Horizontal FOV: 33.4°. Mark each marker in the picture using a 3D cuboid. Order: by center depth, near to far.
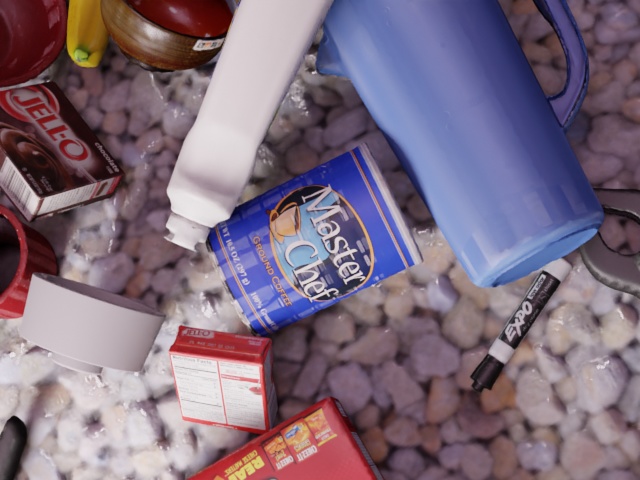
[{"bbox_3d":[0.154,0.065,0.822,0.020,0.020,0.121,34,86,14],"label":"marker"}]

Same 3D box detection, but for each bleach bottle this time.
[{"bbox_3d":[-0.050,-0.111,0.761,0.068,0.102,0.251,23,91,-4],"label":"bleach bottle"}]

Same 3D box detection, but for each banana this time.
[{"bbox_3d":[-0.191,-0.224,0.914,0.037,0.070,0.198,9,69,-23],"label":"banana"}]

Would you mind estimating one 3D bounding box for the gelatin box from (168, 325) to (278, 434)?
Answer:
[{"bbox_3d":[-0.072,0.107,0.817,0.073,0.089,0.030,7,44,11],"label":"gelatin box"}]

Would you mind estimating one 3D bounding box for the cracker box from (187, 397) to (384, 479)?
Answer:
[{"bbox_3d":[-0.006,0.248,0.786,0.164,0.072,0.214,-31,77,3],"label":"cracker box"}]

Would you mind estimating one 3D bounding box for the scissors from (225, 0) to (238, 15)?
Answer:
[{"bbox_3d":[-0.079,-0.231,0.896,0.202,0.016,0.096,41,56,12],"label":"scissors"}]

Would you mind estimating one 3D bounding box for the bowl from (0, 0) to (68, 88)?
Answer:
[{"bbox_3d":[-0.299,-0.190,0.905,0.161,0.055,0.162,12,64,-26],"label":"bowl"}]

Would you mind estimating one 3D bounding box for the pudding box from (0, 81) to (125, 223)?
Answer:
[{"bbox_3d":[-0.230,-0.075,0.877,0.113,0.089,0.039,52,132,13],"label":"pudding box"}]

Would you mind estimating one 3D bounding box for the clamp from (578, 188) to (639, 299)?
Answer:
[{"bbox_3d":[0.265,0.011,0.805,0.120,0.039,0.171,-41,75,-1],"label":"clamp"}]

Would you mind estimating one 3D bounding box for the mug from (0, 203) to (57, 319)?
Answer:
[{"bbox_3d":[-0.268,0.032,0.865,0.093,0.081,0.117,9,80,11],"label":"mug"}]

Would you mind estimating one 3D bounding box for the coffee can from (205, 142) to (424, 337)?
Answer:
[{"bbox_3d":[-0.005,0.001,0.818,0.140,0.102,0.103,-26,76,4],"label":"coffee can"}]

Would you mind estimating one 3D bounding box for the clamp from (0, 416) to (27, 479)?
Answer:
[{"bbox_3d":[-0.282,0.251,0.847,0.164,0.036,0.210,-25,78,4],"label":"clamp"}]

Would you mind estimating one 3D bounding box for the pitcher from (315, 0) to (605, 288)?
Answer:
[{"bbox_3d":[0.119,-0.097,0.799,0.144,0.149,0.243,-17,73,-33],"label":"pitcher"}]
